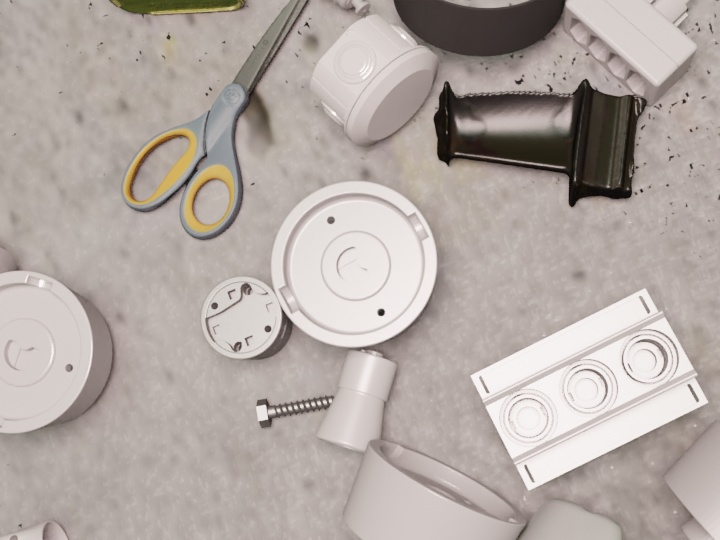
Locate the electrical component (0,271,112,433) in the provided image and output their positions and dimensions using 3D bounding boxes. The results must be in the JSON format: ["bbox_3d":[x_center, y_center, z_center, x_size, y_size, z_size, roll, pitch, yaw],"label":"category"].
[{"bbox_3d":[-0.224,0.058,0.741,0.108,0.060,0.108,-1,81,8],"label":"electrical component"}]

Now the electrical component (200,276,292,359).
[{"bbox_3d":[-0.075,0.034,0.729,0.055,0.047,0.055,-1,81,9],"label":"electrical component"}]

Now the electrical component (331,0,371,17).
[{"bbox_3d":[-0.021,-0.212,0.761,0.040,0.040,0.078,-38,78,2],"label":"electrical component"}]

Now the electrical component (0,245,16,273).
[{"bbox_3d":[-0.286,0.007,0.750,0.051,0.080,0.080,35,88,17],"label":"electrical component"}]

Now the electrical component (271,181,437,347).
[{"bbox_3d":[0.000,0.000,0.715,0.108,0.060,0.108,-1,81,9],"label":"electrical component"}]

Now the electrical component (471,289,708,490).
[{"bbox_3d":[0.143,0.076,0.681,0.121,0.063,0.078,-27,78,4],"label":"electrical component"}]

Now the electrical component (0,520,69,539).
[{"bbox_3d":[-0.233,0.220,0.727,0.077,0.044,0.079,-21,79,5],"label":"electrical component"}]

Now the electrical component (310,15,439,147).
[{"bbox_3d":[0.010,-0.127,0.724,0.080,0.080,0.051,-45,73,0],"label":"electrical component"}]

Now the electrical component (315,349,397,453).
[{"bbox_3d":[0.000,0.086,0.713,0.044,0.044,0.065,15,79,11],"label":"electrical component"}]

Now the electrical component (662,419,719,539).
[{"bbox_3d":[0.227,0.149,0.637,0.060,0.108,0.108,-42,78,7],"label":"electrical component"}]

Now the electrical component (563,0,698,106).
[{"bbox_3d":[0.192,-0.169,0.718,0.076,0.047,0.083,-44,78,0],"label":"electrical component"}]

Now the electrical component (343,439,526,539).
[{"bbox_3d":[0.041,0.157,0.664,0.108,0.108,0.060,26,92,12],"label":"electrical component"}]
